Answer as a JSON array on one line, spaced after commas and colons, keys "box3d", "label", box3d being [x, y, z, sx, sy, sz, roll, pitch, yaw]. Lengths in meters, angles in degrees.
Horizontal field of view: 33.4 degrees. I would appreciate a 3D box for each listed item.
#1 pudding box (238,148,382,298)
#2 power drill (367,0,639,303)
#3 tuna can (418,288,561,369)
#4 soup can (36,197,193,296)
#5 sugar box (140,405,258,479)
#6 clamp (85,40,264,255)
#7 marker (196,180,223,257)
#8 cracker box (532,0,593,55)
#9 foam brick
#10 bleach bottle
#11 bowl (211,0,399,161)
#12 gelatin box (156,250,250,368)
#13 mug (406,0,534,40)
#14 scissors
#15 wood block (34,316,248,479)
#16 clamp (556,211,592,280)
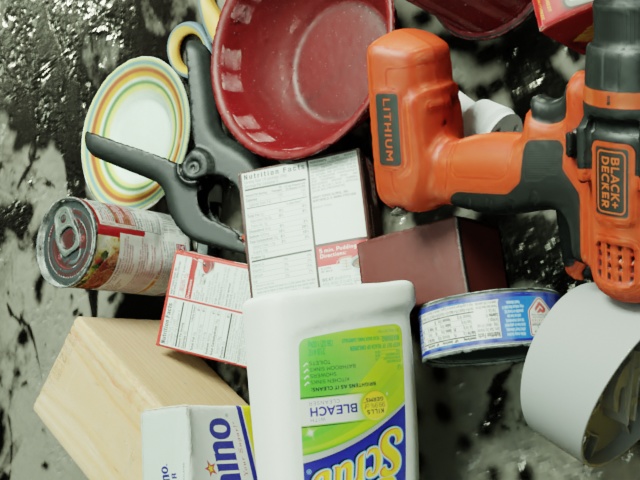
[{"box3d": [-0.005, 0.001, 0.726, 0.090, 0.039, 0.113, -10, 74, 17], "label": "pudding box"}, {"box3d": [0.107, -0.070, 0.560, 0.188, 0.057, 0.184, 16, 116, 48], "label": "power drill"}, {"box3d": [0.100, 0.052, 0.621, 0.086, 0.086, 0.034, -15, 73, 36], "label": "tuna can"}, {"box3d": [-0.156, 0.007, 0.822, 0.069, 0.102, 0.068, -6, 80, 38], "label": "soup can"}, {"box3d": [-0.029, 0.148, 0.652, 0.048, 0.175, 0.093, -13, 75, 37], "label": "sugar box"}, {"box3d": [-0.100, -0.051, 0.799, 0.120, 0.039, 0.171, -33, 76, 17], "label": "clamp"}, {"box3d": [-0.085, -0.010, 0.820, 0.020, 0.020, 0.121, -2, 83, 39], "label": "marker"}, {"box3d": [0.209, -0.220, 0.582, 0.214, 0.072, 0.164, -20, 73, 34], "label": "cracker box"}, {"box3d": [0.070, 0.021, 0.670, 0.078, 0.052, 0.051, -16, 74, 37], "label": "foam brick"}, {"box3d": [0.017, 0.153, 0.607, 0.068, 0.102, 0.251, 160, 104, -66], "label": "bleach bottle"}, {"box3d": [0.000, -0.131, 0.746, 0.162, 0.055, 0.162, -6, 80, 38], "label": "bowl"}, {"box3d": [-0.070, 0.051, 0.781, 0.089, 0.030, 0.073, 11, 90, 23], "label": "gelatin box"}, {"box3d": [0.078, -0.187, 0.674, 0.117, 0.081, 0.093, 40, 108, 35], "label": "mug"}, {"box3d": [-0.071, -0.112, 0.826, 0.096, 0.016, 0.202, -28, 67, 34], "label": "scissors"}, {"box3d": [-0.106, 0.149, 0.769, 0.206, 0.090, 0.090, 39, 108, 35], "label": "wood block"}, {"box3d": [0.177, -0.071, 0.570, 0.164, 0.036, 0.210, 36, 124, 8], "label": "clamp"}]
